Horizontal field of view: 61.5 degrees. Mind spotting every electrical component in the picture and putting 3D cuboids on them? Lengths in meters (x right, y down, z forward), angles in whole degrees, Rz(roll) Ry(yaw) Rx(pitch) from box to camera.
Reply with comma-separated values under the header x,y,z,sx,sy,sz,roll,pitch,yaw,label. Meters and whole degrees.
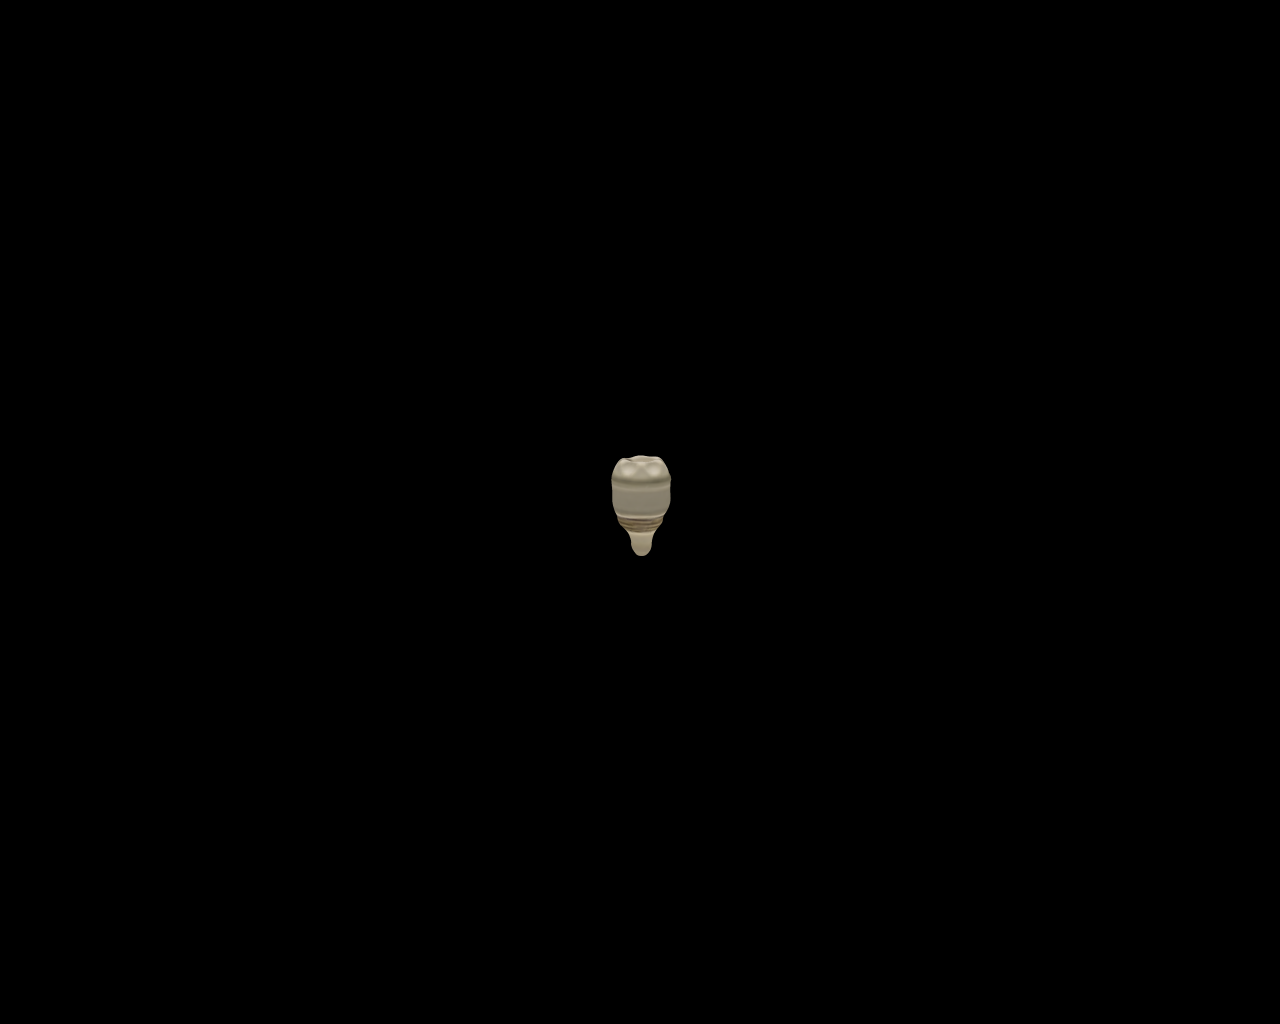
x,y,z,sx,sy,sz,roll,pitch,yaw,label
0.001,-0.003,0.650,0.035,0.061,0.035,0,14,0,electrical component
